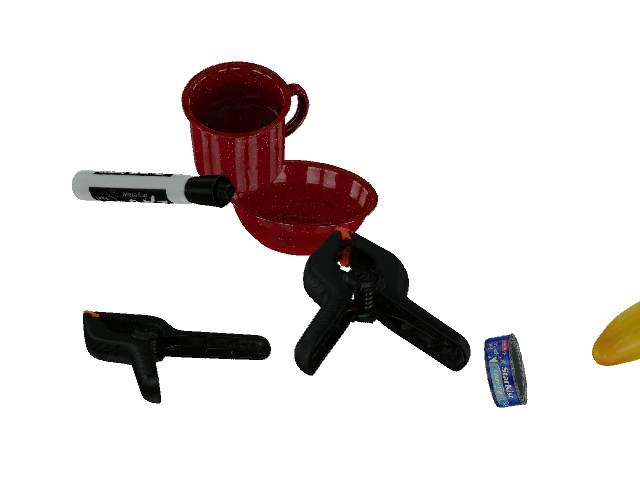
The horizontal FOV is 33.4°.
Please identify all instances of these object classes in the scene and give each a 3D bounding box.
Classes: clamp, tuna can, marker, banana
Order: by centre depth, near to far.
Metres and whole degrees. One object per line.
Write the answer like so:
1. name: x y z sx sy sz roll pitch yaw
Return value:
1. marker: -0.100 -0.031 0.635 0.121 0.020 0.020 4 2 35
2. banana: 0.285 0.056 0.751 0.198 0.037 0.069 -2 33 0
3. clamp: 0.041 0.044 0.776 0.120 0.039 0.171 9 31 -7
4. clamp: -0.180 0.111 1.094 0.210 0.036 0.164 11 18 31
5. tuna can: 0.222 0.156 1.277 0.034 0.086 0.086 -11 -3 17

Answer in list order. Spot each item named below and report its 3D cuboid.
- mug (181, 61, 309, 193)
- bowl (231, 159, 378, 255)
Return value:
1. mug: -0.062 -0.101 0.938 0.117 0.093 0.081 -27 -33 -21
2. bowl: -0.023 -0.029 1.124 0.162 0.055 0.162 5 28 -3
